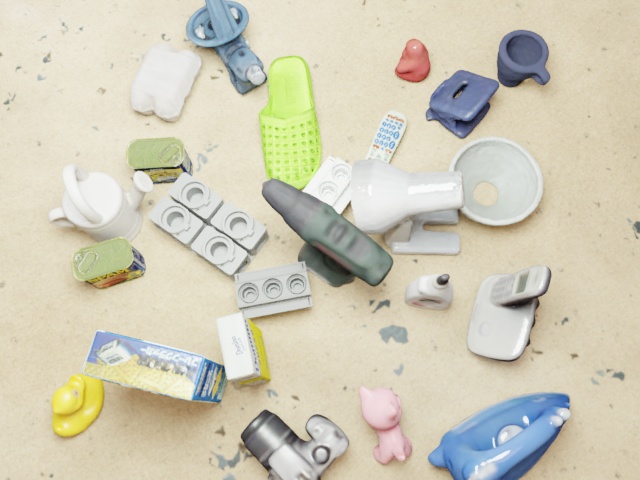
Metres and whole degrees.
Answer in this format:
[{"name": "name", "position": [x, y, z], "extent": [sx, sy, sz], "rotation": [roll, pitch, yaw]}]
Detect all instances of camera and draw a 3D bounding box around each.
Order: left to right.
[{"name": "camera", "position": [-0.046, 0.319, 0.889], "extent": [0.136, 0.101, 0.143], "rotation": [42, 78, 12]}]

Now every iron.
[{"name": "iron", "position": [0.300, 0.303, 0.870], "extent": [0.258, 0.141, 0.118], "rotation": [-31, 75, -8]}]

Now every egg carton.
[{"name": "egg carton", "position": [-0.294, -0.302, 1.093], "extent": [0.107, 0.069, 0.150], "rotation": [16, 74, 5]}]

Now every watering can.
[{"name": "watering can", "position": [-0.369, -0.067, 0.959], "extent": [0.173, 0.194, 0.101], "rotation": [-41, 77, -11]}]

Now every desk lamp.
[{"name": "desk lamp", "position": [0.147, -0.055, 0.941], "extent": [0.203, 0.213, 0.118], "rotation": [1, 73, 1]}]

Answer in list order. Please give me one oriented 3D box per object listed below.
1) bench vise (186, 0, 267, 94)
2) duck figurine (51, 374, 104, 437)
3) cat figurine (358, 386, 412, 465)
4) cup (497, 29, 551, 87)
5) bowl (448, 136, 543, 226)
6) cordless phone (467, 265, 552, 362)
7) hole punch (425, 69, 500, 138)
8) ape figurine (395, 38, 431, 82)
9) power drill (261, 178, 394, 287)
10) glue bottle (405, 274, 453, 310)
[{"name": "bench vise", "position": [-0.161, -0.386, 1.039], "extent": [0.207, 0.220, 0.121], "rotation": [36, 77, 11]}, {"name": "duck figurine", "position": [-0.400, 0.262, 0.917], "extent": [0.077, 0.086, 0.105], "rotation": [20, 75, 7]}, {"name": "cat figurine", "position": [0.103, 0.284, 0.890], "extent": [0.067, 0.118, 0.128], "rotation": [-19, 74, -5]}, {"name": "cup", "position": [0.381, -0.324, 1.082], "extent": [0.092, 0.095, 0.117], "rotation": [-34, 76, -9]}, {"name": "bowl", "position": [0.305, -0.095, 1.024], "extent": [0.167, 0.075, 0.167], "rotation": [0, 73, 0]}, {"name": "cordless phone", "position": [0.304, 0.114, 0.904], "extent": [0.094, 0.185, 0.148], "rotation": [15, 74, 5]}, {"name": "hole punch", "position": [0.262, -0.262, 1.066], "extent": [0.101, 0.091, 0.109], "rotation": [38, 77, 11]}, {"name": "ape figurine", "position": [0.178, -0.350, 1.092], "extent": [0.078, 0.092, 0.076], "rotation": [-35, 76, -9]}, {"name": "power drill", "position": [0.009, 0.003, 0.927], "extent": [0.229, 0.208, 0.076], "rotation": [32, 76, 10]}, {"name": "glue bottle", "position": [0.184, 0.078, 0.922], "extent": [0.078, 0.173, 0.037], "rotation": [5, 73, 2]}]
